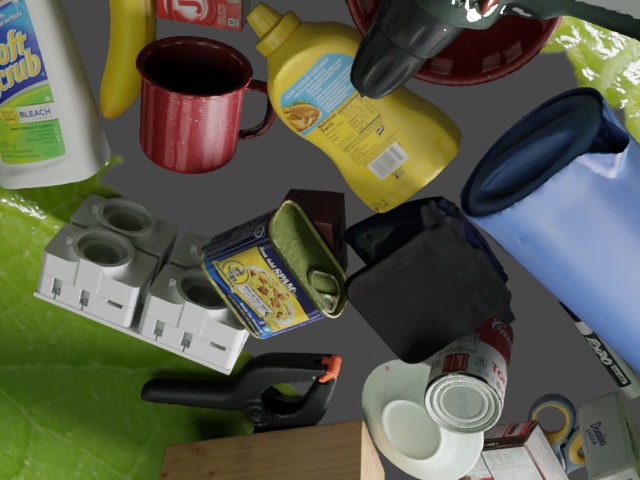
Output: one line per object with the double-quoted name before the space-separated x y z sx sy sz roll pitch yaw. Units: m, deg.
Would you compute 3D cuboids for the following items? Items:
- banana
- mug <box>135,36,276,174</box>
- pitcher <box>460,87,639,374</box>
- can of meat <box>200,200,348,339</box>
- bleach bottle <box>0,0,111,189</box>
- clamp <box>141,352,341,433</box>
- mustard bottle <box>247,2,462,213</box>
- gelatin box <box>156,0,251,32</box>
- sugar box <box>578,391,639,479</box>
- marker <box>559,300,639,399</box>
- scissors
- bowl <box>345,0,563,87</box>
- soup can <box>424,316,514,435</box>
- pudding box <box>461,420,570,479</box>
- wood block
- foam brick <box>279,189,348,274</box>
"banana" -0.164 -0.188 0.871 0.070 0.037 0.198 15 125 30
"mug" -0.093 -0.108 0.873 0.117 0.093 0.081 0 131 -13
"pitcher" 0.228 0.010 0.835 0.145 0.149 0.242 -40 108 17
"can of meat" -0.038 0.028 0.891 0.084 0.057 0.102 -23 112 32
"bleach bottle" -0.258 -0.169 0.893 0.103 0.068 0.251 -4 118 18
"clamp" -0.068 0.159 1.059 0.164 0.036 0.210 40 125 -16
"mustard bottle" 0.016 -0.115 0.848 0.191 0.058 0.096 43 123 -13
"gelatin box" -0.091 -0.213 0.834 0.073 0.030 0.089 12 124 9
"sugar box" 0.287 0.228 0.951 0.048 0.093 0.176 -27 118 22
"marker" 0.246 0.091 0.934 0.020 0.020 0.121 -28 110 29
"scissors" 0.210 0.217 1.028 0.096 0.016 0.202 34 125 -5
"bowl" 0.100 -0.196 0.773 0.162 0.055 0.162 8 123 12
"soup can" 0.130 0.112 0.932 0.068 0.102 0.068 8 123 12
"pudding box" 0.187 0.229 1.013 0.090 0.039 0.113 -17 112 39
"wood block" -0.047 0.250 1.047 0.206 0.090 0.091 -10 131 13
"foam brick" -0.006 0.001 0.932 0.051 0.053 0.078 5 124 13
